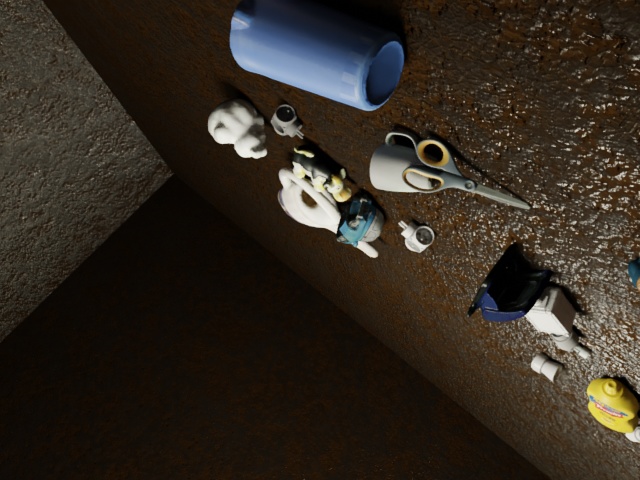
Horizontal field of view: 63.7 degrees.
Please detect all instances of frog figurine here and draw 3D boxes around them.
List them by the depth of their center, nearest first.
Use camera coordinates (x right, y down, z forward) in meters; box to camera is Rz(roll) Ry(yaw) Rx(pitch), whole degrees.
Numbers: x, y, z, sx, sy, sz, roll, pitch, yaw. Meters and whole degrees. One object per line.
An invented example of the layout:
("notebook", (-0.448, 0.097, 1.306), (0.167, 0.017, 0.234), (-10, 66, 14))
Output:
("frog figurine", (-0.201, -0.274, 1.292), (0.138, 0.162, 0.120), (-15, -38, -28))

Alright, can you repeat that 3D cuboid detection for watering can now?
("watering can", (0.004, -0.072, 1.440), (0.345, 0.105, 0.224), (45, -12, -14))
